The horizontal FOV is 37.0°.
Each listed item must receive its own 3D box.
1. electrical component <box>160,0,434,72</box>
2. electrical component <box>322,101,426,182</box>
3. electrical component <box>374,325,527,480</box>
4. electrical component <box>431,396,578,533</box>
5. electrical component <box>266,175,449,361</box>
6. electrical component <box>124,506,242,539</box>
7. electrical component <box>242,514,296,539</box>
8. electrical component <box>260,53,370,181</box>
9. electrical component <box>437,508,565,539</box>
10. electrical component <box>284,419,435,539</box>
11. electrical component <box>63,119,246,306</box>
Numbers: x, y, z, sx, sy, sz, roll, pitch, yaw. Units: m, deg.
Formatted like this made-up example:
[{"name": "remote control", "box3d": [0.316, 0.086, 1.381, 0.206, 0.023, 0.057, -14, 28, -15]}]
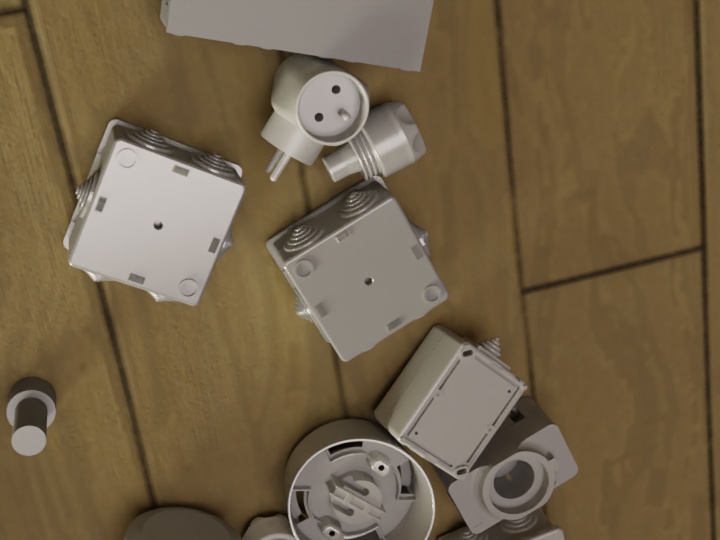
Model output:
[{"name": "electrical component", "box3d": [-0.035, -0.174, 0.628, 0.150, 0.061, 0.089, 6, 107, -17]}, {"name": "electrical component", "box3d": [0.007, -0.078, 0.684, 0.062, 0.043, 0.043, -28, 113, -3]}, {"name": "electrical component", "box3d": [0.064, 0.084, 0.749, 0.062, 0.061, 0.096, 35, 89, -23]}, {"name": "electrical component", "box3d": [0.105, 0.142, 0.779, 0.089, 0.055, 0.050, -30, 113, -3]}, {"name": "electrical component", "box3d": [0.000, 0.000, 0.705, 0.100, 0.048, 0.099, -32, 114, -3]}, {"name": "electrical component", "box3d": [-0.122, 0.201, 0.726, 0.080, 0.080, 0.051, 8, 112, -17]}, {"name": "electrical component", "box3d": [-0.059, 0.202, 0.752, 0.043, 0.062, 0.043, -5, 110, -13]}, {"name": "electrical component", "box3d": [-0.034, -0.089, 0.650, 0.044, 0.077, 0.079, 29, 100, -22]}, {"name": "electrical component", "box3d": [0.112, 0.233, 0.816, 0.100, 0.048, 0.099, -19, 112, -8]}, {"name": "electrical component", "box3d": [-0.003, 0.156, 0.750, 0.099, 0.064, 0.099, -5, 110, -13]}, {"name": "electrical component", "box3d": [-0.125, -0.034, 0.660, 0.100, 0.048, 0.099, 20, 102, -20]}]
